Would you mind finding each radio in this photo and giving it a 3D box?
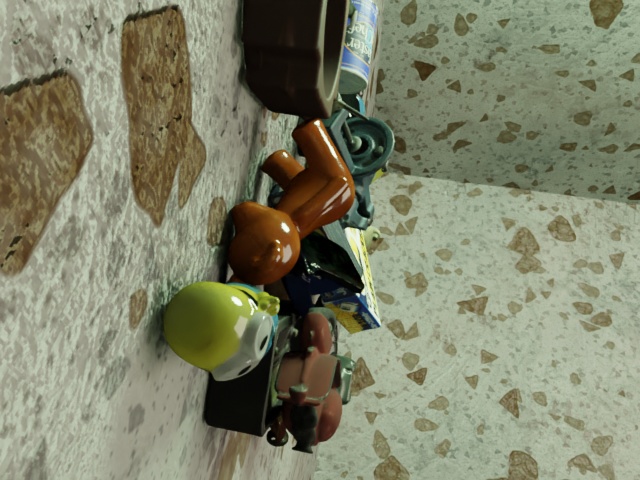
[{"bbox_3d":[-0.073,0.150,0.697,0.229,0.073,0.131,2,96,-84],"label":"radio"}]

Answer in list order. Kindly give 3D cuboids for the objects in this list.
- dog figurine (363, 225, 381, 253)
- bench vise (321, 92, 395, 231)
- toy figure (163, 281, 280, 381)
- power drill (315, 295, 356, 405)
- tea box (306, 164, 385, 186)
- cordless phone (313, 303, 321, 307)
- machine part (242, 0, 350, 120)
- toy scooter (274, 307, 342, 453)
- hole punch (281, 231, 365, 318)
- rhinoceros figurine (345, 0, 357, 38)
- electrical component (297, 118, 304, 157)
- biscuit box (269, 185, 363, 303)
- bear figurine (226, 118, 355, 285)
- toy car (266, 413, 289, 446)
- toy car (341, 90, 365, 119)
[{"bbox_3d":[0.050,0.053,1.242,0.121,0.172,0.190,48,43,-67],"label":"dog figurine"},{"bbox_3d":[0.038,-0.124,0.845,0.223,0.129,0.240,-53,149,-15],"label":"bench vise"},{"bbox_3d":[-0.085,0.077,0.492,0.180,0.089,0.082,152,-50,-88],"label":"toy figure"},{"bbox_3d":[0.017,0.235,1.030,0.207,0.086,0.232,70,29,-65],"label":"power drill"},{"bbox_3d":[0.055,-0.145,1.086,0.169,0.098,0.068,-40,143,-41],"label":"tea box"},{"bbox_3d":[-0.056,0.192,0.936,0.184,0.089,0.146,126,-23,-63],"label":"cordless phone"},{"bbox_3d":[-0.022,-0.249,0.605,0.201,0.087,0.201,-1,97,-83],"label":"machine part"},{"bbox_3d":[-0.013,0.180,0.632,0.135,0.075,0.183,-61,155,-69],"label":"toy scooter"},{"bbox_3d":[-0.019,0.043,0.716,0.092,0.115,0.142,-46,-148,18],"label":"hole punch"},{"bbox_3d":[0.016,-0.350,0.803,0.190,0.073,0.112,-62,157,-60],"label":"rhinoceros figurine"},{"bbox_3d":[-0.009,-0.181,0.941,0.119,0.048,0.075,80,20,-70],"label":"electrical component"},{"bbox_3d":[-0.002,-0.002,0.807,0.202,0.059,0.063,63,26,-24],"label":"biscuit box"},{"bbox_3d":[-0.050,-0.035,0.618,0.196,0.132,0.120,-38,-179,-38],"label":"bear figurine"},{"bbox_3d":[-0.070,0.280,0.968,0.202,0.053,0.089,-76,174,-68],"label":"toy car"},{"bbox_3d":[0.029,-0.234,1.049,0.103,0.109,0.161,178,-91,-74],"label":"toy car"}]
